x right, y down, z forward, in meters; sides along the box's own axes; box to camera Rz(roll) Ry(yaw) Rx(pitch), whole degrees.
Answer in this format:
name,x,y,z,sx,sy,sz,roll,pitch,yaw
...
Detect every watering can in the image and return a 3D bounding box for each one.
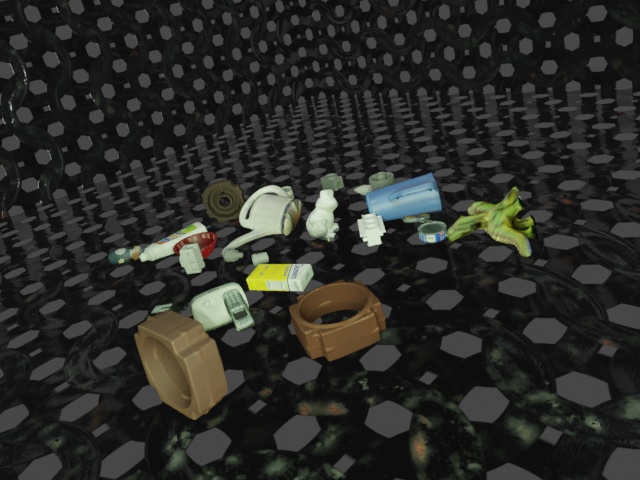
name,x,y,z,sx,sy,sz,roll,pitch,yaw
watering can,-0.196,-0.063,1.853,0.225,0.101,0.355,9,53,20

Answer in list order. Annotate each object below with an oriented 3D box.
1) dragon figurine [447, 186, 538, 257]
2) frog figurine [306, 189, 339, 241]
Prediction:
name,x,y,z,sx,sy,sz,roll,pitch,yaw
dragon figurine,0.487,-0.032,1.490,0.241,0.121,0.418,-20,17,29
frog figurine,0.005,-0.087,1.738,0.122,0.157,0.140,0,27,32
